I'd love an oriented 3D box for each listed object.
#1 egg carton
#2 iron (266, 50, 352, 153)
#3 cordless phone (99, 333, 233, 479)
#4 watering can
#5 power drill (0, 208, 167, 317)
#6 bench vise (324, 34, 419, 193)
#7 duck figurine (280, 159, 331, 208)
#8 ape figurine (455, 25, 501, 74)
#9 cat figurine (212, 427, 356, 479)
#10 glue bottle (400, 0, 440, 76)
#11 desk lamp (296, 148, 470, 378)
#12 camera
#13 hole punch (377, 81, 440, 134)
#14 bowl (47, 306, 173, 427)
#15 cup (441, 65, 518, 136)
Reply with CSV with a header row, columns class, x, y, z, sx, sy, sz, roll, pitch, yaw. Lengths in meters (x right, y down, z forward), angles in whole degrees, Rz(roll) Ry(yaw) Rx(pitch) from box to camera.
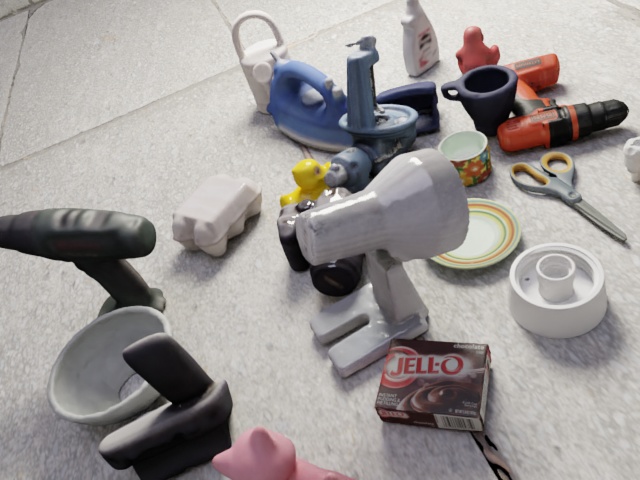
class,x,y,z,sx,sy,sz,roll,pitch,yaw
egg carton,-0.164,-0.044,0.922,0.107,0.070,0.150,12,52,32
iron,-0.003,-0.251,1.016,0.119,0.142,0.257,-39,45,-18
cordless phone,-0.183,0.172,0.617,0.147,0.185,0.094,-27,42,-6
watering can,-0.105,-0.352,1.124,0.101,0.194,0.172,-30,42,-9
power drill,-0.317,0.038,0.795,0.229,0.209,0.075,-9,43,14
bench vise,0.075,-0.171,0.842,0.121,0.220,0.207,-1,46,22
duck figurine,-0.018,-0.084,0.891,0.104,0.086,0.077,-23,42,-1
ape figurine,0.280,-0.342,1.032,0.077,0.092,0.076,14,53,33
cat figurine,-0.033,0.224,0.552,0.127,0.118,0.067,7,49,28
glue bottle,0.181,-0.401,1.073,0.037,0.173,0.078,26,60,40
desk lamp,0.068,0.022,0.649,0.203,0.214,0.117,-30,42,-9
camera,0.007,0.003,0.779,0.143,0.101,0.137,-7,44,16
hole punch,0.146,-0.239,0.980,0.108,0.091,0.101,-9,43,14
bowl,-0.251,0.170,0.731,0.167,0.075,0.167,-12,43,11
cup,0.253,-0.213,0.906,0.117,0.095,0.092,3,47,25
